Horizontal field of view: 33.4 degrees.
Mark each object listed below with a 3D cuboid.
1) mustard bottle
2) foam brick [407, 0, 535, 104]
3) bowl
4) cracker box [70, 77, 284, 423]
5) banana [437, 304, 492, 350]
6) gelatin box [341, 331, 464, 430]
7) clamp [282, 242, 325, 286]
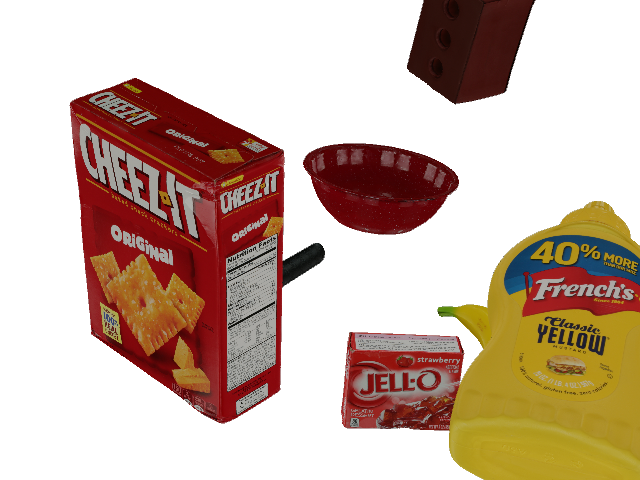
[{"bbox_3d":[0.133,0.044,0.558,0.096,0.058,0.191,10,43,16],"label":"mustard bottle"},{"bbox_3d":[0.099,-0.139,0.710,0.051,0.078,0.053,-20,48,-34],"label":"foam brick"},{"bbox_3d":[0.060,-0.049,1.105,0.162,0.055,0.162,6,23,-3],"label":"bowl"},{"bbox_3d":[-0.108,0.009,0.796,0.164,0.214,0.072,28,41,34],"label":"cracker box"},{"bbox_3d":[0.173,0.120,1.096,0.070,0.037,0.198,-27,28,10],"label":"banana"},{"bbox_3d":[0.063,0.111,0.833,0.089,0.073,0.030,2,26,-3],"label":"gelatin box"},{"bbox_3d":[-0.065,0.050,1.251,0.120,0.039,0.171,-5,37,19],"label":"clamp"}]
